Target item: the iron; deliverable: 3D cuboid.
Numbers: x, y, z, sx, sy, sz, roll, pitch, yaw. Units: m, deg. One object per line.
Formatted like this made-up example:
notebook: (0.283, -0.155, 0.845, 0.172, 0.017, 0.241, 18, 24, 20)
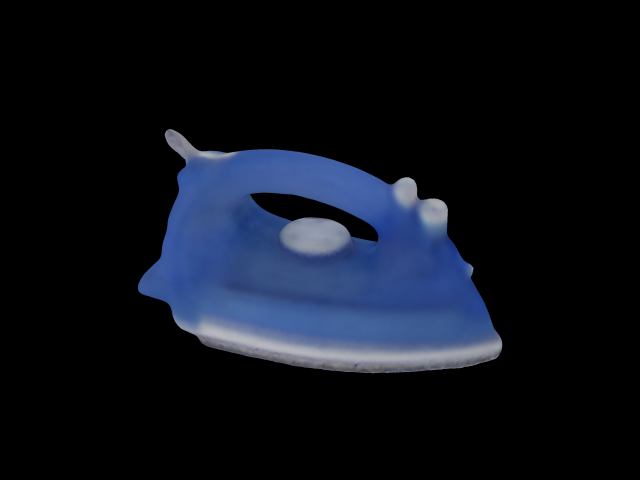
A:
iron: (0.004, 0.001, 0.400, 0.257, 0.141, 0.119, 8, 32, 14)
